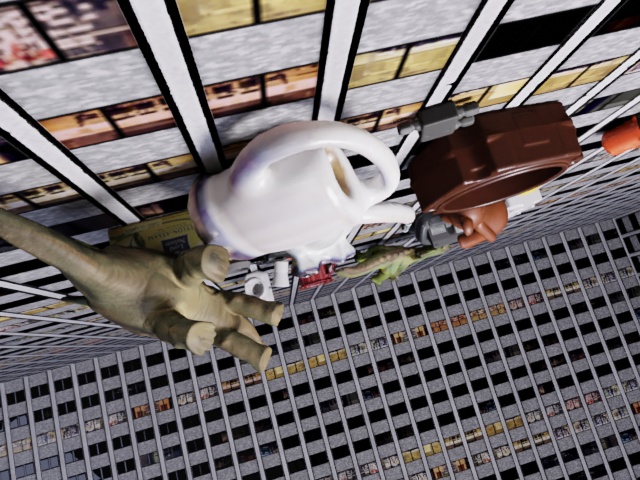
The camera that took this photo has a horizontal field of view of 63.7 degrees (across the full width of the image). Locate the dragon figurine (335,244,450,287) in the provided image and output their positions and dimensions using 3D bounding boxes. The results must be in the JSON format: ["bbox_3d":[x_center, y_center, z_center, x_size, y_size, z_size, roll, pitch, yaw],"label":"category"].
[{"bbox_3d":[0.230,0.039,1.403,0.240,0.123,0.412,-24,173,29],"label":"dragon figurine"}]

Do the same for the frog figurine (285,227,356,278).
[{"bbox_3d":[0.002,-0.039,0.775,0.137,0.125,0.155,-4,130,-16],"label":"frog figurine"}]

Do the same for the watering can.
[{"bbox_3d":[-0.007,-0.041,0.608,0.223,0.105,0.344,-18,161,17],"label":"watering can"}]
